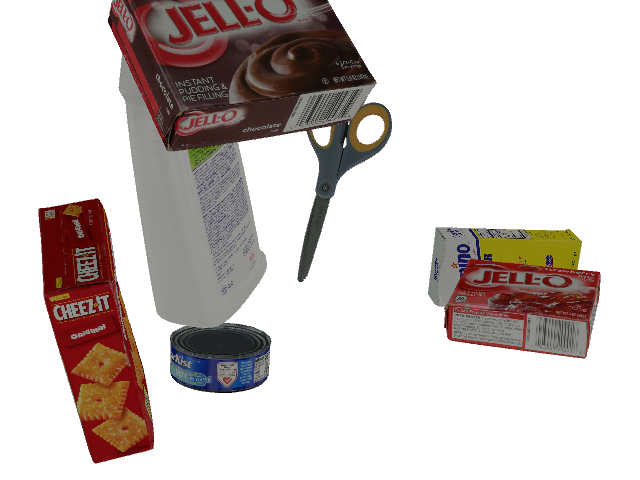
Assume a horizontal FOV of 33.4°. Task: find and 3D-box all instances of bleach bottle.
[{"bbox_3d":[-0.094,-0.064,0.761,0.068,0.251,0.102,8,35,20],"label":"bleach bottle"}]

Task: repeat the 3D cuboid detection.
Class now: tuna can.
[{"bbox_3d":[-0.085,0.099,0.906,0.086,0.034,0.086,3,14,-1],"label":"tuna can"}]

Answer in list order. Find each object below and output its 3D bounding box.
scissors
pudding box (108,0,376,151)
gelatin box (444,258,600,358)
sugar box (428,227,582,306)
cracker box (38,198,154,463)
[{"bbox_3d":[0.024,-0.059,1.062,0.096,0.202,0.016,-1,-12,3],"label":"scissors"},{"bbox_3d":[-0.041,-0.097,0.548,0.113,0.090,0.039,-11,-29,-31],"label":"pudding box"},{"bbox_3d":[0.130,0.041,0.684,0.089,0.030,0.073,6,24,18],"label":"gelatin box"},{"bbox_3d":[0.226,0.034,1.314,0.176,0.093,0.048,-1,21,-11],"label":"sugar box"},{"bbox_3d":[-0.226,0.089,1.082,0.072,0.214,0.164,-12,34,-10],"label":"cracker box"}]
